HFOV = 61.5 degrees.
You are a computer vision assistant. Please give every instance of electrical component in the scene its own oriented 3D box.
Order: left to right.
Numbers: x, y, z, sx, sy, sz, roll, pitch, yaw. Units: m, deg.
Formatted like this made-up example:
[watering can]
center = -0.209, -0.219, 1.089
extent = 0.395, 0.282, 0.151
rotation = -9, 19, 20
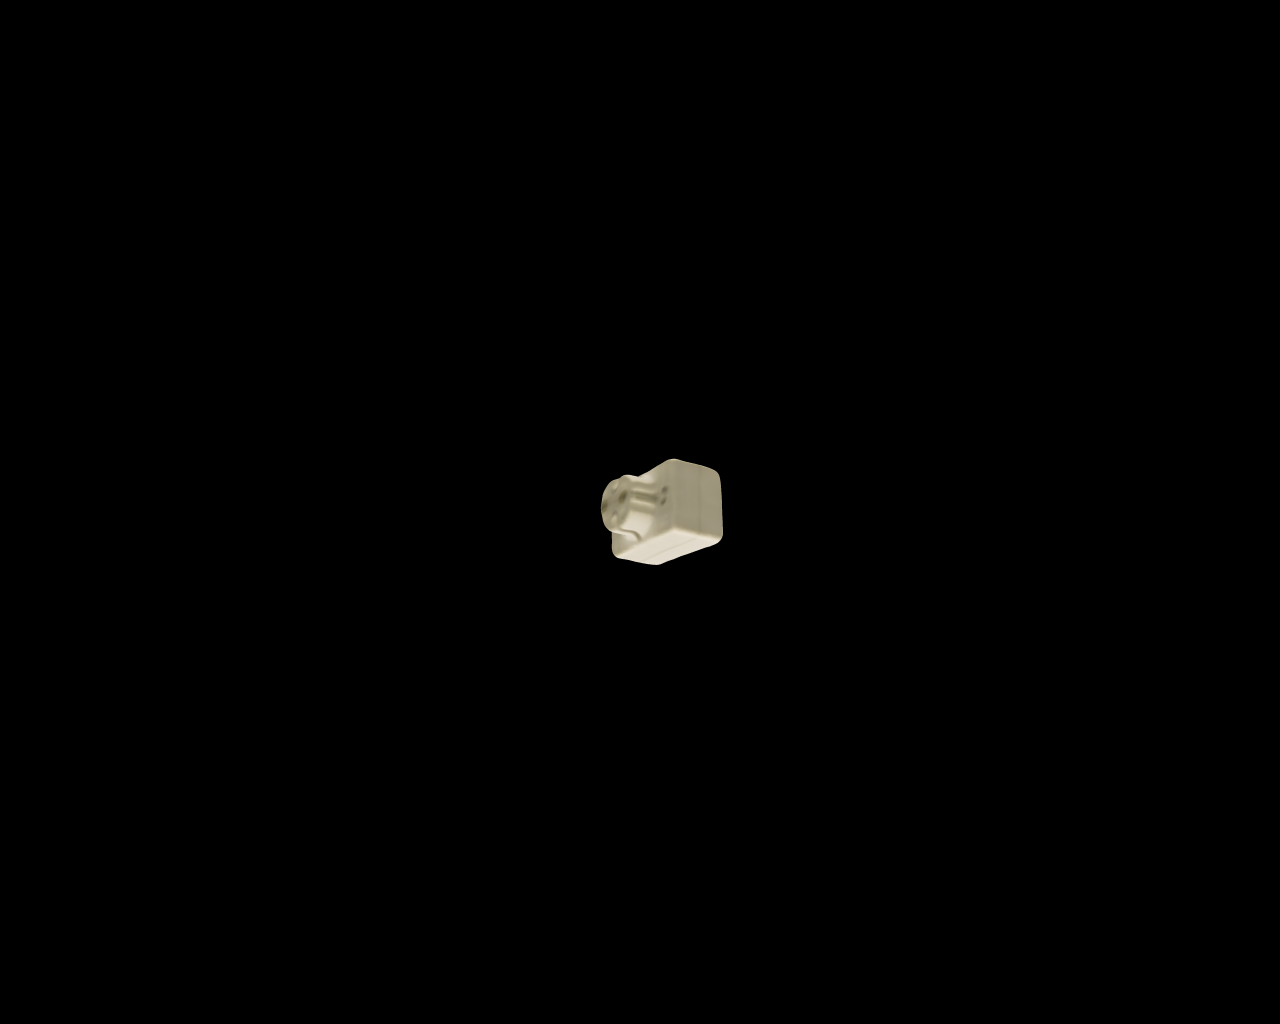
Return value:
[electrical component]
center = 0.001, -0.003, 0.650
extent = 0.077, 0.047, 0.065
rotation = 14, -24, -33
